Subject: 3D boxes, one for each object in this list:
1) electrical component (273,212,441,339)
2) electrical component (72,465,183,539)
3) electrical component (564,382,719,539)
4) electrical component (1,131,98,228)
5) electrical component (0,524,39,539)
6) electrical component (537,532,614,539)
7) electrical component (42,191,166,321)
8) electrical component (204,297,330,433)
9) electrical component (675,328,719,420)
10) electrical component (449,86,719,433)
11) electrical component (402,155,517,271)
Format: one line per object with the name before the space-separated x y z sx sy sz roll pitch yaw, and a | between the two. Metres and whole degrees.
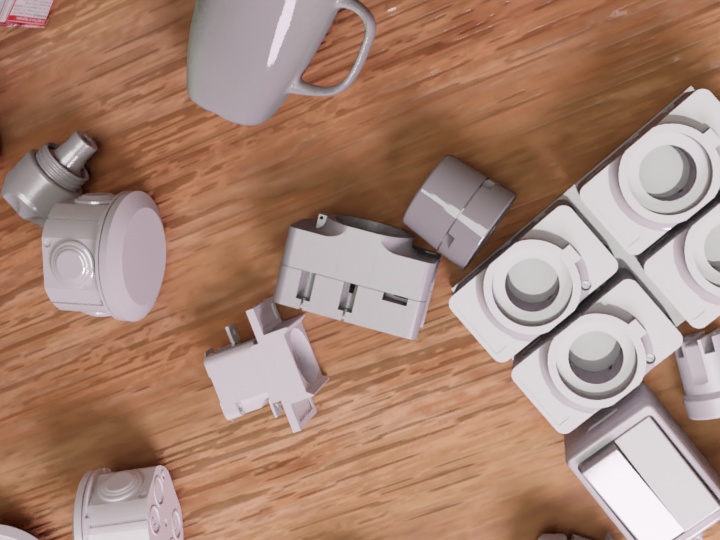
electrical component | 0.000 0.000 0.654 0.089 0.050 0.055 15 101 7
electrical component | -0.148 0.165 0.689 0.051 0.080 0.080 -9 96 6
electrical component | 0.174 0.125 0.637 0.062 0.061 0.096 -39 90 13
electrical component | -0.193 -0.061 0.681 0.062 0.043 0.043 -44 89 11
electrical component | -0.249 0.228 0.703 0.108 0.108 0.060 34 139 3
electrical component | 0.134 0.190 0.662 0.055 0.048 0.066 18 101 -1
electrical component | -0.156 -0.009 0.665 0.051 0.080 0.080 3 99 15
electrical component | -0.060 0.063 0.678 0.064 0.042 0.081 -20 94 15
electrical component | 0.207 0.061 0.634 0.040 0.040 0.046 -16 90 11
electrical component | 0.155 -0.005 0.622 0.186 0.060 0.105 -41 90 12
electrical component | 0.058 -0.035 0.638 0.047 0.055 0.055 36 102 7
